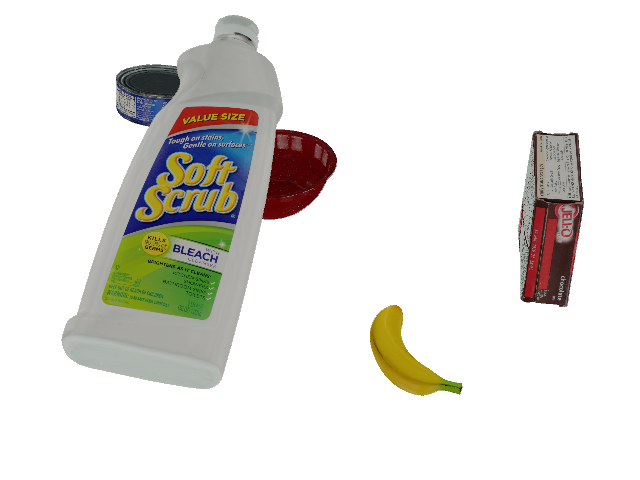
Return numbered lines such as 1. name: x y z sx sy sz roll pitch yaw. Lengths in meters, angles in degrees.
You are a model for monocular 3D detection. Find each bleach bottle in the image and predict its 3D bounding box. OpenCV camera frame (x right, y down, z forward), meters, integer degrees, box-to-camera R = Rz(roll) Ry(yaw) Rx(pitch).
1. bleach bottle: -0.085 -0.037 0.690 0.102 0.250 0.068 12 -23 -4

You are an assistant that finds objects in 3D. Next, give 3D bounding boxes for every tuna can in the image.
1. tuna can: -0.154 -0.140 1.032 0.086 0.034 0.086 5 28 -3

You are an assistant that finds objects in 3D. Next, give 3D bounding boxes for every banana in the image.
1. banana: 0.093 0.128 1.232 0.069 0.037 0.198 7 23 -22

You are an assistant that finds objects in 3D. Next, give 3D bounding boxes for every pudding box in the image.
1. pudding box: 0.173 -0.019 0.801 0.039 0.090 0.113 5 33 6

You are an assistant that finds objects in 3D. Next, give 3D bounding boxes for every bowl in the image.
1. bowl: -0.060 -0.073 1.291 0.162 0.055 0.162 -2 35 1
